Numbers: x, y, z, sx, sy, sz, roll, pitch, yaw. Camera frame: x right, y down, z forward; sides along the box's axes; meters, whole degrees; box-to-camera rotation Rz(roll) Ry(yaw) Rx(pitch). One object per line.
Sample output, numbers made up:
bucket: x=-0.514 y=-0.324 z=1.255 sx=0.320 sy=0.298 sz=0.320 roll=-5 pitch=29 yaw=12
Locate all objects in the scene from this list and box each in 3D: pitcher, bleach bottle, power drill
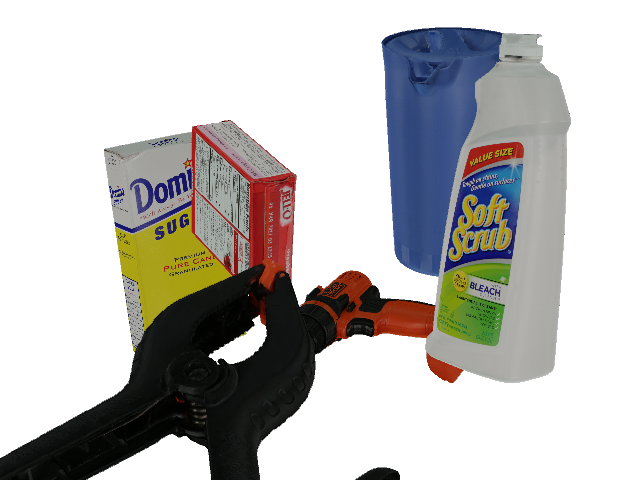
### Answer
pitcher: x=0.135 y=-0.095 z=1.101 sx=0.149 sy=0.243 sz=0.145 roll=-9 pitch=25 yaw=-17
bleach bottle: x=0.135 y=-0.027 z=0.798 sx=0.067 sy=0.251 sz=0.103 roll=-8 pitch=16 yaw=-38
power drill: x=0.062 y=0.094 z=1.113 sx=0.188 sy=0.057 sz=0.184 roll=11 pitch=28 yaw=24

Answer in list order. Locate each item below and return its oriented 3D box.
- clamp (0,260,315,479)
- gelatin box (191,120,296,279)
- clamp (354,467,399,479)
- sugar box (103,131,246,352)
clamp: x=-0.044 y=0.074 z=0.442 sx=0.120 sy=0.039 sz=0.171 roll=25 pitch=48 yaw=19
gelatin box: x=-0.046 y=-0.021 z=0.629 sx=0.030 sy=0.073 sz=0.089 roll=-13 pitch=32 yaw=-27
clamp: x=-0.034 y=0.201 z=0.644 sx=0.210 sy=0.036 sz=0.164 roll=-4 pitch=27 yaw=3
sugar box: x=-0.118 y=0.004 z=0.883 sx=0.093 sy=0.176 sz=0.048 roll=-16 pitch=21 yaw=-31
